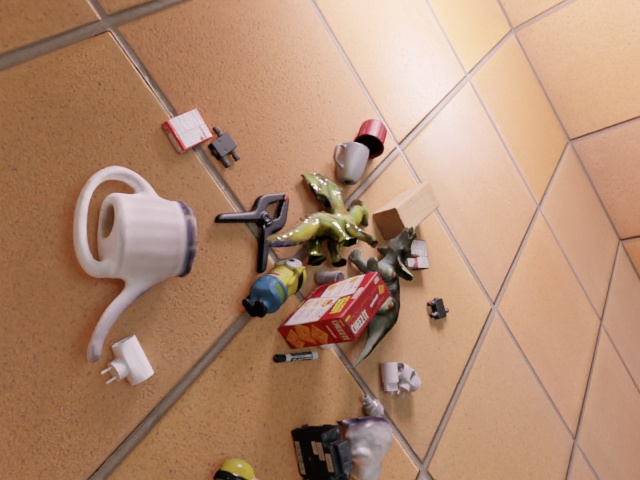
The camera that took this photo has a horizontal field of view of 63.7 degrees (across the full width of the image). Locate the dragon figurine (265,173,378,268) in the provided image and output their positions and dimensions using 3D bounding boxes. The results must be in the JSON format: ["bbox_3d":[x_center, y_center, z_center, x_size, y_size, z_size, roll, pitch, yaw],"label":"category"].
[{"bbox_3d":[0.004,-0.066,1.306,0.409,0.120,0.247,11,49,-44],"label":"dragon figurine"}]

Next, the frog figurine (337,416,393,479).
[{"bbox_3d":[0.114,0.495,1.190,0.136,0.122,0.162,33,42,-55],"label":"frog figurine"}]

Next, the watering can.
[{"bbox_3d":[-0.332,0.035,0.938,0.224,0.103,0.352,6,71,-43],"label":"watering can"}]
